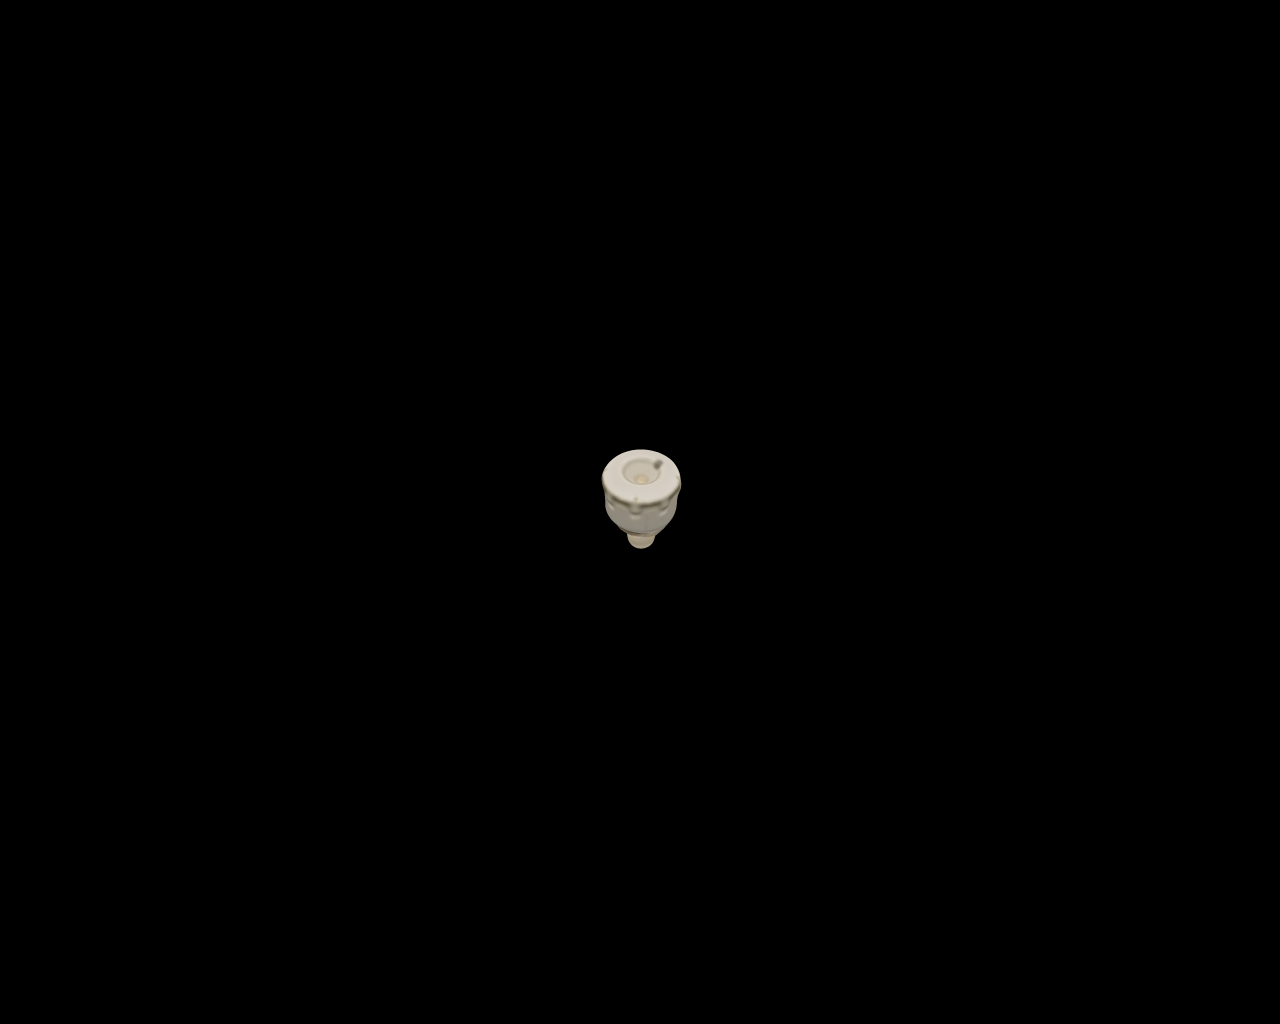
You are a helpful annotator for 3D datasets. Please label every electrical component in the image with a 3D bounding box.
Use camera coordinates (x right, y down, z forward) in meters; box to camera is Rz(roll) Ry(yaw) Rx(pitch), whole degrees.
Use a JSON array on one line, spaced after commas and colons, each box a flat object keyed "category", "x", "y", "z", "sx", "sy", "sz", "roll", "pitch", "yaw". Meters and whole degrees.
[{"category": "electrical component", "x": 0.001, "y": -0.003, "z": 0.650, "sx": 0.048, "sy": 0.062, "sz": 0.048, "roll": 0, "pitch": 45, "yaw": 0}]
